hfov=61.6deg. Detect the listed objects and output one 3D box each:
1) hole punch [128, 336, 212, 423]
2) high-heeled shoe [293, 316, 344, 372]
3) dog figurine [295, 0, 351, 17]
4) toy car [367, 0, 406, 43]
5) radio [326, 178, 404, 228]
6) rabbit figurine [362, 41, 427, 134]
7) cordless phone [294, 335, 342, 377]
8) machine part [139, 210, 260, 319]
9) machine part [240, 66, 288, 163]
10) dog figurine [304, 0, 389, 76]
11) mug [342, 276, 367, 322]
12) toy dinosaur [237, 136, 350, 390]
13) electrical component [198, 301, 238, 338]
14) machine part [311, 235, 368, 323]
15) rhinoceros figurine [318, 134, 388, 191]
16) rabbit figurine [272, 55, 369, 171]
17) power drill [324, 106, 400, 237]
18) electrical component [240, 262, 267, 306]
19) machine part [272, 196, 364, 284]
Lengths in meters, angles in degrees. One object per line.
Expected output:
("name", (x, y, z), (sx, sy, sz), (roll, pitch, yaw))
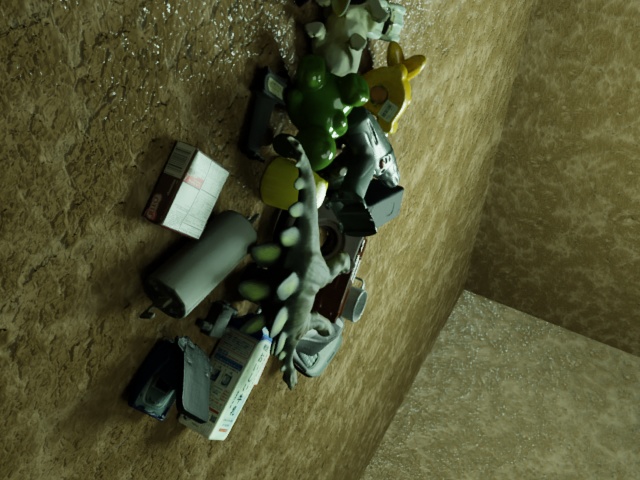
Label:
("hole punch", (-0.226, 0.218, 0.828), (0.142, 0.092, 0.116), (65, 21, -56))
("high-heeled shoe", (-0.039, 0.185, 1.168), (0.086, 0.145, 0.249), (-42, 180, 29))
("dog figurine", (0.050, -0.437, 0.828), (0.219, 0.109, 0.191), (-64, 159, -1))
("toy car", (0.120, -0.426, 1.044), (0.202, 0.056, 0.073), (-26, 132, -57))
("radio", (0.087, -0.079, 1.173), (0.229, 0.131, 0.073), (-30, 134, -56))
("rabbit figurine", (0.138, -0.317, 1.097), (0.162, 0.122, 0.173), (-65, 173, 24))
("cordless phone", (-0.029, 0.213, 1.253), (0.146, 0.089, 0.184), (-49, 135, -37))
("machine part", (-0.169, 0.032, 0.780), (0.243, 0.079, 0.079), (-49, 150, -38))
("machine part", (-0.087, -0.190, 0.823), (0.084, 0.039, 0.138), (-9, 116, -73))
("dog figurine", (0.041, -0.325, 0.933), (0.172, 0.121, 0.190), (-56, 168, -21))
("mug", (0.057, 0.134, 1.322), (0.109, 0.107, 0.080), (-67, 159, -13))
("toy dinosaur", (-0.040, 0.056, 0.879), (0.198, 0.105, 0.470), (-27, 128, -55))
("electrical component", (-0.175, 0.136, 0.925), (0.063, 0.021, 0.094), (-66, 156, -6))
("machine part", (0.036, 0.072, 1.182), (0.201, 0.087, 0.201), (-36, 145, -84))
("rhinoceros figurine", (0.078, -0.171, 1.112), (0.190, 0.112, 0.073), (-47, 123, -16))
("rabbit figurine", (-0.015, -0.181, 0.856), (0.159, 0.121, 0.170), (-35, -141, 50))
("power drill", (0.087, -0.108, 0.969), (0.231, 0.086, 0.207), (57, 48, -47))
("electrical component", (-0.097, 0.099, 1.002), (0.048, 0.075, 0.119), (-55, 156, -30))
("machine part", (-0.002, -0.003, 1.019), (0.179, 0.056, 0.179), (-5, 106, -17))
